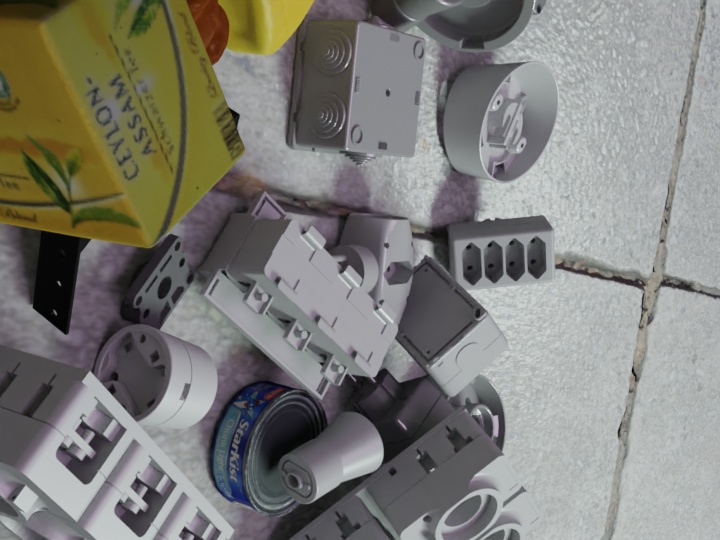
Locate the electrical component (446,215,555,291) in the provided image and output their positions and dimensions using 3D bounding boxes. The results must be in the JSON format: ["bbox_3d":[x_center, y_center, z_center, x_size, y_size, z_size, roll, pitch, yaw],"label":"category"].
[{"bbox_3d":[0.115,-0.021,0.903,0.075,0.083,0.047,-98,-178,-69],"label":"electrical component"}]

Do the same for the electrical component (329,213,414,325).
[{"bbox_3d":[0.000,0.000,0.762,0.079,0.043,0.077,-5,102,-54],"label":"electrical component"}]

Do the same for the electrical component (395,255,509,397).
[{"bbox_3d":[0.058,0.040,0.818,0.062,0.096,0.061,-42,138,-2],"label":"electrical component"}]

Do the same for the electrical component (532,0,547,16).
[{"bbox_3d":[0.113,-0.261,0.845,0.078,0.057,0.113,-62,142,-24],"label":"electrical component"}]

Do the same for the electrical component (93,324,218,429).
[{"bbox_3d":[-0.114,0.062,0.606,0.047,0.055,0.055,27,76,-58],"label":"electrical component"}]

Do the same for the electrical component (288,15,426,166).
[{"bbox_3d":[0.000,-0.121,0.727,0.100,0.048,0.099,-3,100,-55],"label":"electrical component"}]

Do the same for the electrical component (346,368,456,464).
[{"bbox_3d":[0.018,0.100,0.802,0.076,0.066,0.047,49,54,-14],"label":"electrical component"}]

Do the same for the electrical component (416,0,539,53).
[{"bbox_3d":[0.085,-0.219,0.776,0.060,0.108,0.108,-57,140,-39],"label":"electrical component"}]

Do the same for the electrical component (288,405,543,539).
[{"bbox_3d":[0.033,0.198,0.767,0.186,0.060,0.105,-37,135,-4],"label":"electrical component"}]

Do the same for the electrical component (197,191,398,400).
[{"bbox_3d":[-0.035,0.019,0.680,0.121,0.063,0.078,47,60,-37],"label":"electrical component"}]

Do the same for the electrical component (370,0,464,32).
[{"bbox_3d":[0.038,-0.190,0.746,0.044,0.065,0.044,12,70,-34],"label":"electrical component"}]

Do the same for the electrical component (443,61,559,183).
[{"bbox_3d":[0.114,-0.121,0.875,0.099,0.064,0.099,-19,114,-52],"label":"electrical component"}]

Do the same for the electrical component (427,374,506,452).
[{"bbox_3d":[0.078,0.133,0.910,0.099,0.064,0.099,6,82,-47],"label":"electrical component"}]

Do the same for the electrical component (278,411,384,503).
[{"bbox_3d":[-0.021,0.125,0.704,0.065,0.044,0.044,-23,117,-46],"label":"electrical component"}]

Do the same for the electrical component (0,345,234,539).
[{"bbox_3d":[-0.144,0.110,0.542,0.061,0.089,0.150,-58,140,-28],"label":"electrical component"}]
